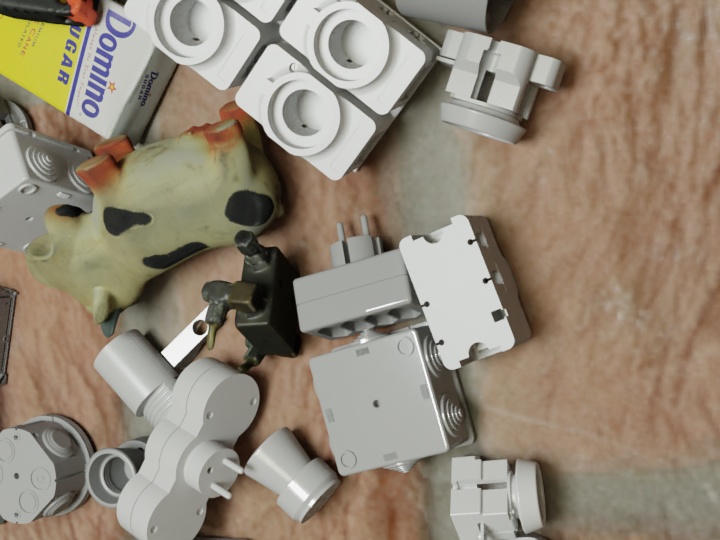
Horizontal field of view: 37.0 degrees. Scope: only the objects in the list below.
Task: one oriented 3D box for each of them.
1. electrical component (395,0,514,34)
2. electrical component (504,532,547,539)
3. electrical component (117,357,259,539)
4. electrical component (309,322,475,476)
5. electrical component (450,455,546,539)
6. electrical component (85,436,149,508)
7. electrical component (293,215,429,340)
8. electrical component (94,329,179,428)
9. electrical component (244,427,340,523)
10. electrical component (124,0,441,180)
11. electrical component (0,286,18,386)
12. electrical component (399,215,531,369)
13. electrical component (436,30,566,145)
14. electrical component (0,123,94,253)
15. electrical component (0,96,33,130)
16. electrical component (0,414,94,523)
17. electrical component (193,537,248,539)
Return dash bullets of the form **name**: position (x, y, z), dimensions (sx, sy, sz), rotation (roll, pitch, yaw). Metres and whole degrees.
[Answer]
- **electrical component**: position (0.071, -0.198, 0.673), dimensions (0.064, 0.099, 0.099), rotation (22, 100, 14)
- **electrical component**: position (0.083, 0.202, 0.695), dimensions (0.079, 0.077, 0.044), rotation (-14, 87, 22)
- **electrical component**: position (-0.110, 0.137, 0.760), dimensions (0.074, 0.052, 0.138), rotation (21, 83, 40)
- **electrical component**: position (0.020, 0.088, 0.732), dimensions (0.100, 0.048, 0.099), rotation (-18, 85, 24)
- **electrical component**: position (0.091, 0.149, 0.703), dimensions (0.055, 0.066, 0.048), rotation (-8, 134, 15)
- **electrical component**: position (-0.172, 0.150, 0.807), dimensions (0.045, 0.055, 0.045), rotation (1, 92, 22)
- **electrical component**: position (0.000, 0.000, 0.737), dimensions (0.083, 0.047, 0.075), rotation (-16, 73, 22)
- **electrical component**: position (-0.157, 0.088, 0.805), dimensions (0.081, 0.043, 0.043), rotation (45, 107, 14)
- **electrical component**: position (-0.048, 0.146, 0.763), dimensions (0.055, 0.045, 0.045), rotation (41, 106, 15)
- **electrical component**: position (-0.053, -0.159, 0.717), dimensions (0.186, 0.060, 0.105), rotation (39, 111, 3)
- **electrical component**: position (-0.324, 0.058, 0.861), dimensions (0.061, 0.062, 0.096), rotation (12, 96, 21)
- **electrical component**: position (0.071, 0.013, 0.703), dimensions (0.050, 0.056, 0.089), rotation (-23, 84, 21)
- **electrical component**: position (0.085, -0.115, 0.692), dimensions (0.078, 0.058, 0.057), rotation (20, 97, 20)
- **electrical component**: position (-0.255, -0.057, 0.810), dimensions (0.100, 0.100, 0.048), rotation (-32, 68, 20)
- **electrical component**: position (-0.296, -0.108, 0.846), dimensions (0.058, 0.057, 0.078), rotation (-30, 81, 20)
- **electrical component**: position (-0.253, 0.156, 0.842), dimensions (0.080, 0.051, 0.080), rotation (1, 93, 22)
- **electrical component**: position (-0.116, 0.229, 0.784), dimensions (0.096, 0.062, 0.061), rotation (4, 94, 22)
